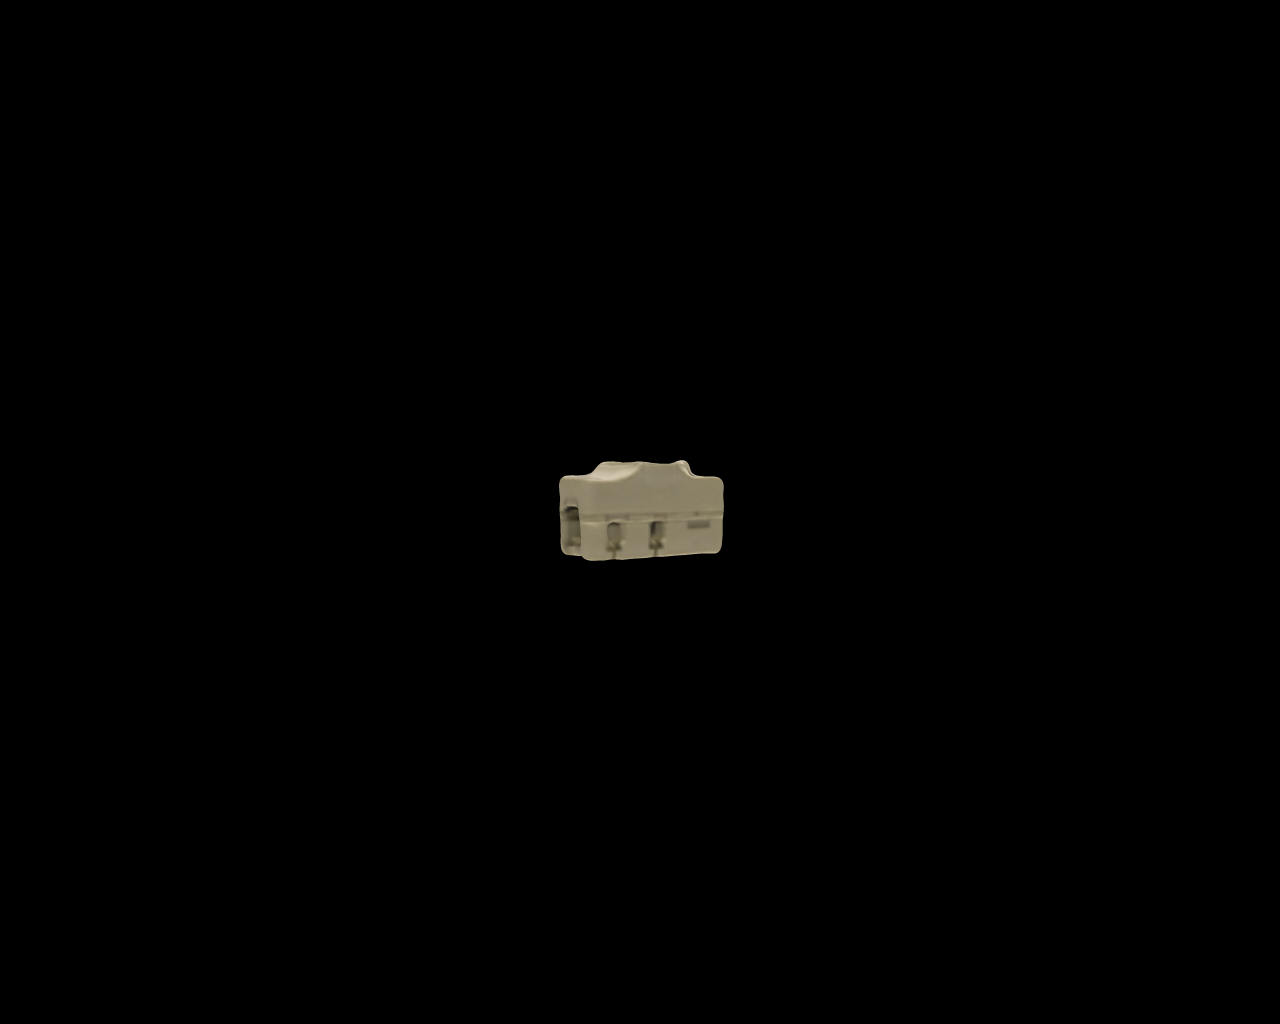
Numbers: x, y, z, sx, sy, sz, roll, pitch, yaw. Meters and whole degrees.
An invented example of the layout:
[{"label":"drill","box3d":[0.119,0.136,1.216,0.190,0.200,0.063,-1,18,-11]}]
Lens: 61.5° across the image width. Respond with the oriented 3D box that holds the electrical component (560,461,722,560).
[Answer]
[{"label":"electrical component","box3d":[0.001,-0.003,0.650,0.089,0.055,0.050,-2,4,-23]}]
